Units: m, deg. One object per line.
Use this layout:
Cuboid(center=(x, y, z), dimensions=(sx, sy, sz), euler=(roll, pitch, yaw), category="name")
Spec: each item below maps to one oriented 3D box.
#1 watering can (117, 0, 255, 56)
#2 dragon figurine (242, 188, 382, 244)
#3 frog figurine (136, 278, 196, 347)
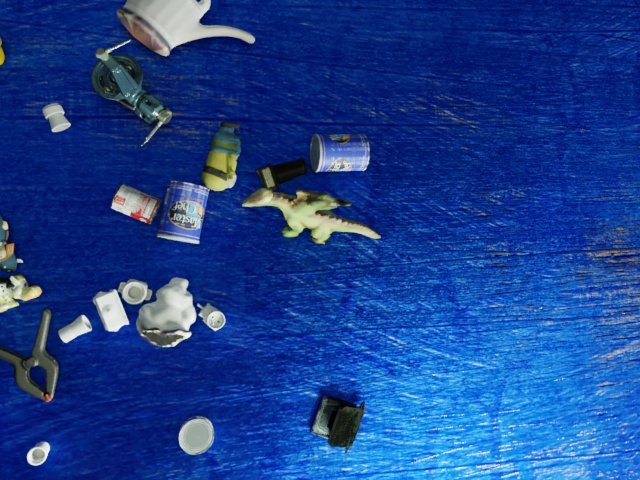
Cuboid(center=(-0.356, -0.562, 1.312), dimensions=(0.346, 0.104, 0.226), euler=(38, 79, -10), category="watering can")
Cuboid(center=(0.004, -0.066, 1.315), dimensions=(0.410, 0.241, 0.123), euler=(9, 81, -13), category="dragon figurine")
Cuboid(center=(-0.378, 0.175, 1.274), dimensions=(0.137, 0.120, 0.163), euler=(-2, 52, -8), category="frog figurine")
